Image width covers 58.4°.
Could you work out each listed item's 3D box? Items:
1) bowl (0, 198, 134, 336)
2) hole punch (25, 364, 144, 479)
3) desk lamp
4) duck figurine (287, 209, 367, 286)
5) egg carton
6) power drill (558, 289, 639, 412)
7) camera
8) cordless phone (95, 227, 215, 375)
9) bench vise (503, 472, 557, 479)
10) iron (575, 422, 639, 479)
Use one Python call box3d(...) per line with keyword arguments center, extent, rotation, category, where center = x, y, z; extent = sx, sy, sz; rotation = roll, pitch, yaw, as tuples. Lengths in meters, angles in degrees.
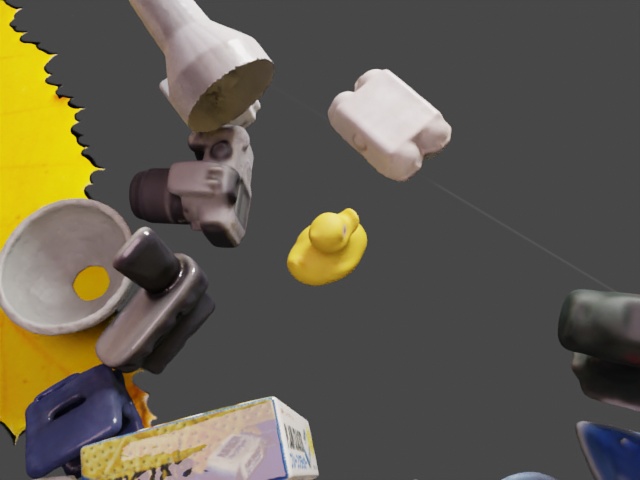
box3d(center=(-0.290, 0.039, 0.686), extent=(0.167, 0.075, 0.167), rotation=(-2, 68, 5), category="bowl")
box3d(center=(-0.260, 0.192, 0.613), extent=(0.109, 0.091, 0.101), rotation=(-30, 68, -7), category="hole punch")
box3d(center=(-0.144, -0.204, 0.695), extent=(0.118, 0.214, 0.203), rotation=(-37, 69, -9), category="desk lamp")
box3d(center=(0.006, 0.002, 0.666), extent=(0.104, 0.086, 0.077), rotation=(-35, 69, -9), category="duck figurine")
box3d(center=(0.085, -0.146, 0.727), extent=(0.107, 0.069, 0.150), rotation=(-41, 70, -11), category="egg carton")
box3d(center=(0.328, 0.108, 0.526), extent=(0.229, 0.208, 0.076), rotation=(12, 70, 10), category="power drill")
box3d(center=(-0.159, -0.072, 0.704), extent=(0.136, 0.101, 0.143), rotation=(2, 68, 7), category="camera")
box3d(center=(-0.197, 0.062, 0.608), extent=(0.094, 0.185, 0.148), rotation=(30, 74, 16), category="cordless phone")
box3d(center=(0.146, 0.261, 0.475), extent=(0.207, 0.220, 0.121), rotation=(-6, 67, 4), category="bench vise")
box3d(center=(0.354, 0.251, 0.502), extent=(0.257, 0.141, 0.119), rotation=(41, 77, 19), category="iron")
